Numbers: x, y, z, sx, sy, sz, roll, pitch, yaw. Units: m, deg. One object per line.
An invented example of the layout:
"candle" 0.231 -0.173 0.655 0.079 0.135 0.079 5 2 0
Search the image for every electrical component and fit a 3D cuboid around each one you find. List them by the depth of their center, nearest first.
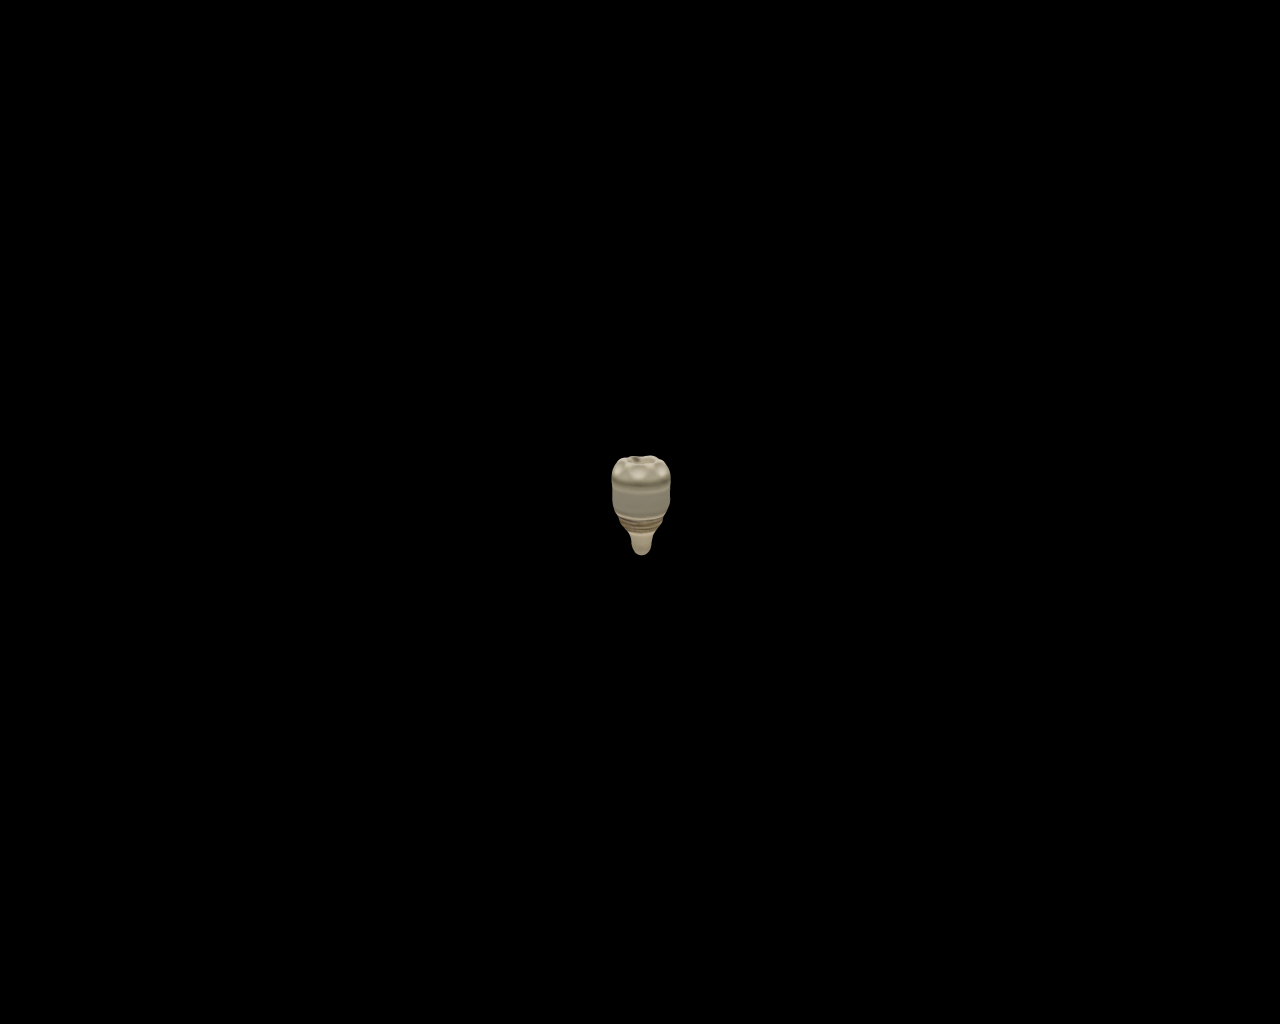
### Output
"electrical component" 0.001 -0.003 0.650 0.035 0.061 0.035 0 18 0
